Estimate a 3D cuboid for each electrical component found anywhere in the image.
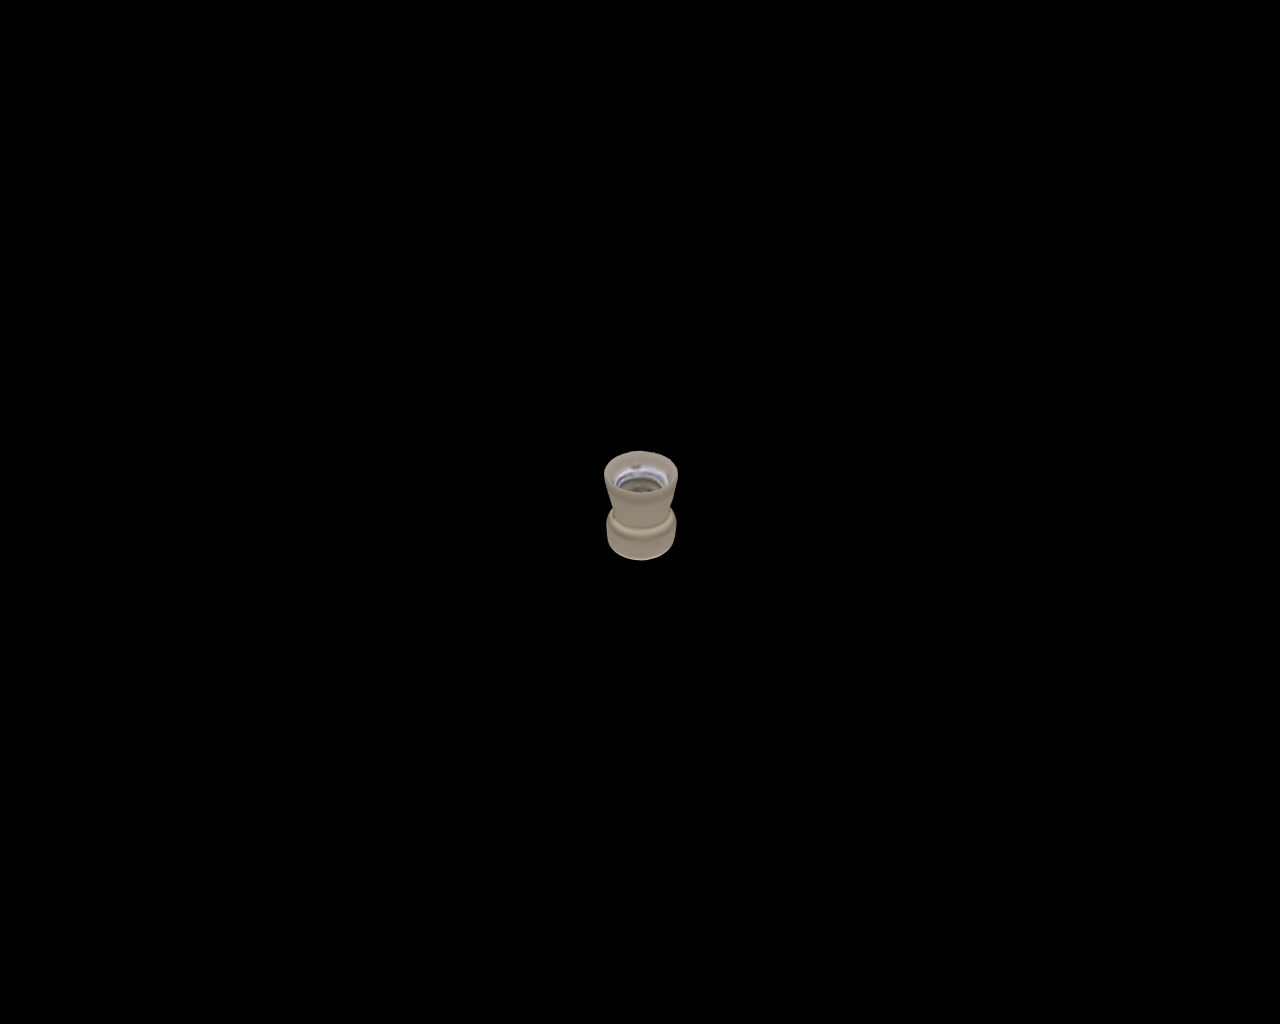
[{"bbox_3d":[0.001,-0.003,0.650,0.045,0.055,0.045,0,37,0],"label":"electrical component"}]
